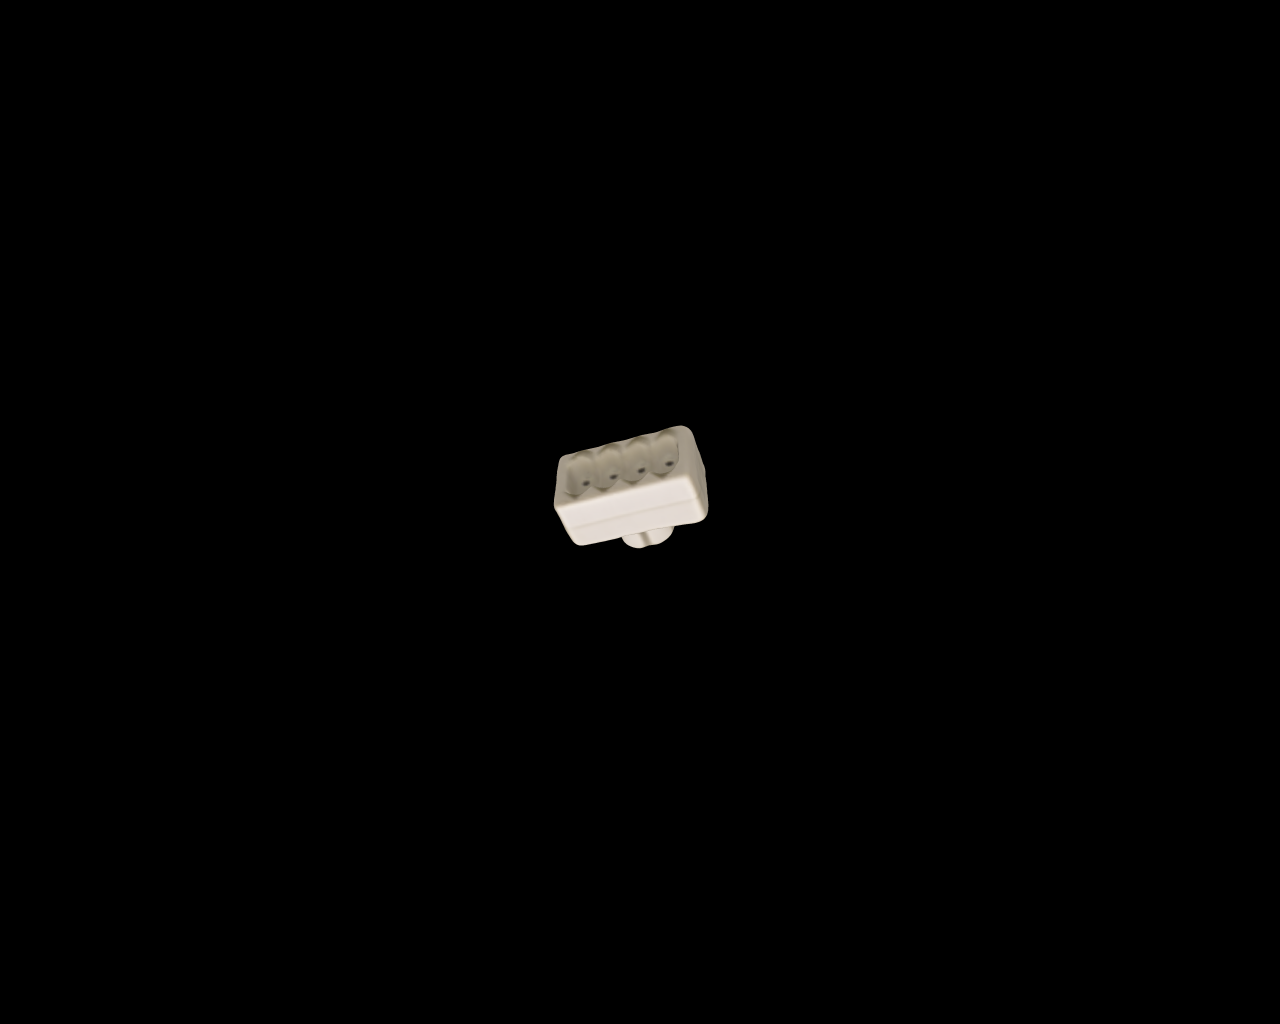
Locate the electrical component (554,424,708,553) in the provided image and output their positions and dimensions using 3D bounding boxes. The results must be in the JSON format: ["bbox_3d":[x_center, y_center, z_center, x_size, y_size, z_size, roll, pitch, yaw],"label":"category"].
[{"bbox_3d":[0.001,-0.003,0.650,0.083,0.047,0.075,-13,-47,12],"label":"electrical component"}]
